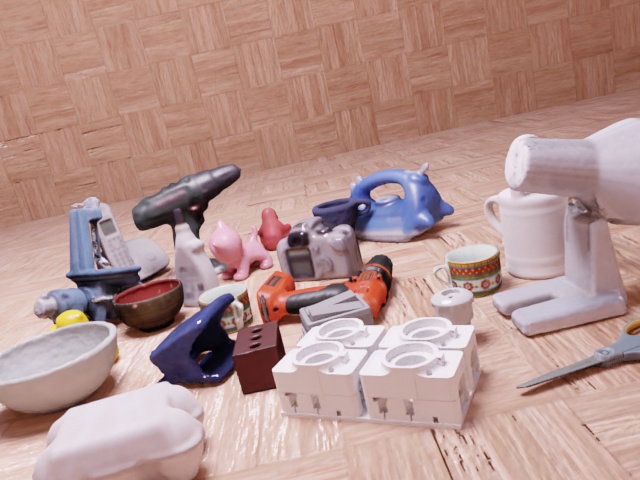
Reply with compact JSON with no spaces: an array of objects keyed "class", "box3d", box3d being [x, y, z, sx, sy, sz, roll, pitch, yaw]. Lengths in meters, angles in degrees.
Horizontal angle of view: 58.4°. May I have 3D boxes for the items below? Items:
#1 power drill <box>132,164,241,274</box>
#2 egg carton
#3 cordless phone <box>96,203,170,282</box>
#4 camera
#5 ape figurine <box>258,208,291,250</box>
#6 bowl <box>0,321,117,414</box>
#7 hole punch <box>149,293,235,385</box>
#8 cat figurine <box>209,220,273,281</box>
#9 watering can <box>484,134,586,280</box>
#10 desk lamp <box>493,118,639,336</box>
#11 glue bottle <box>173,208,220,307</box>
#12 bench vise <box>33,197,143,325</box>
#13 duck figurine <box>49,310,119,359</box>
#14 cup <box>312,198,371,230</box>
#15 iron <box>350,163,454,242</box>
[{"class":"power drill","box3d":[-0.251,-0.031,1.164,0.230,0.208,0.075,-15,15,-12]},{"class":"egg carton","box3d":[-0.181,0.191,0.531,0.150,0.069,0.107,-15,14,-11]},{"class":"cordless phone","box3d":[-0.414,0.001,1.225,0.093,0.185,0.148,-4,17,31]},{"class":"camera","box3d":[0.009,0.004,1.029,0.142,0.101,0.137,-5,16,26]},{"class":"ape figurine","box3d":[-0.104,-0.028,1.266,0.077,0.092,0.076,-7,15,19]},{"class":"bowl","box3d":[-0.332,0.170,0.727,0.167,0.075,0.167,-12,14,3]},{"class":"hole punch","box3d":[-0.158,0.124,0.723,0.101,0.091,0.109,-8,15,18]},{"class":"cat figurine","box3d":[-0.161,0.013,1.102,0.067,0.118,0.128,2,20,43]},{"class":"watering can","box3d":[0.308,-0.052,0.800,0.172,0.194,0.101,-4,17,30]},{"class":"desk lamp","box3d":[0.299,-0.022,0.654,0.203,0.214,0.118,-13,14,-4]},{"class":"glue bottle","box3d":[-0.220,0.029,0.976,0.078,0.173,0.037,-4,17,31]},{"class":"bench vise","box3d":[-0.374,0.048,0.938,0.121,0.220,0.207,-11,14,7]},{"class":"duck figurine","box3d":[-0.345,0.142,0.823,0.104,0.086,0.078,-6,15,22]},{"class":"cup","box3d":[0.050,-0.032,1.144,0.117,0.095,0.091,-12,14,1]},{"class":"iron","box3d":[0.131,-0.079,1.162,0.257,0.141,0.119,0,19,41]}]
